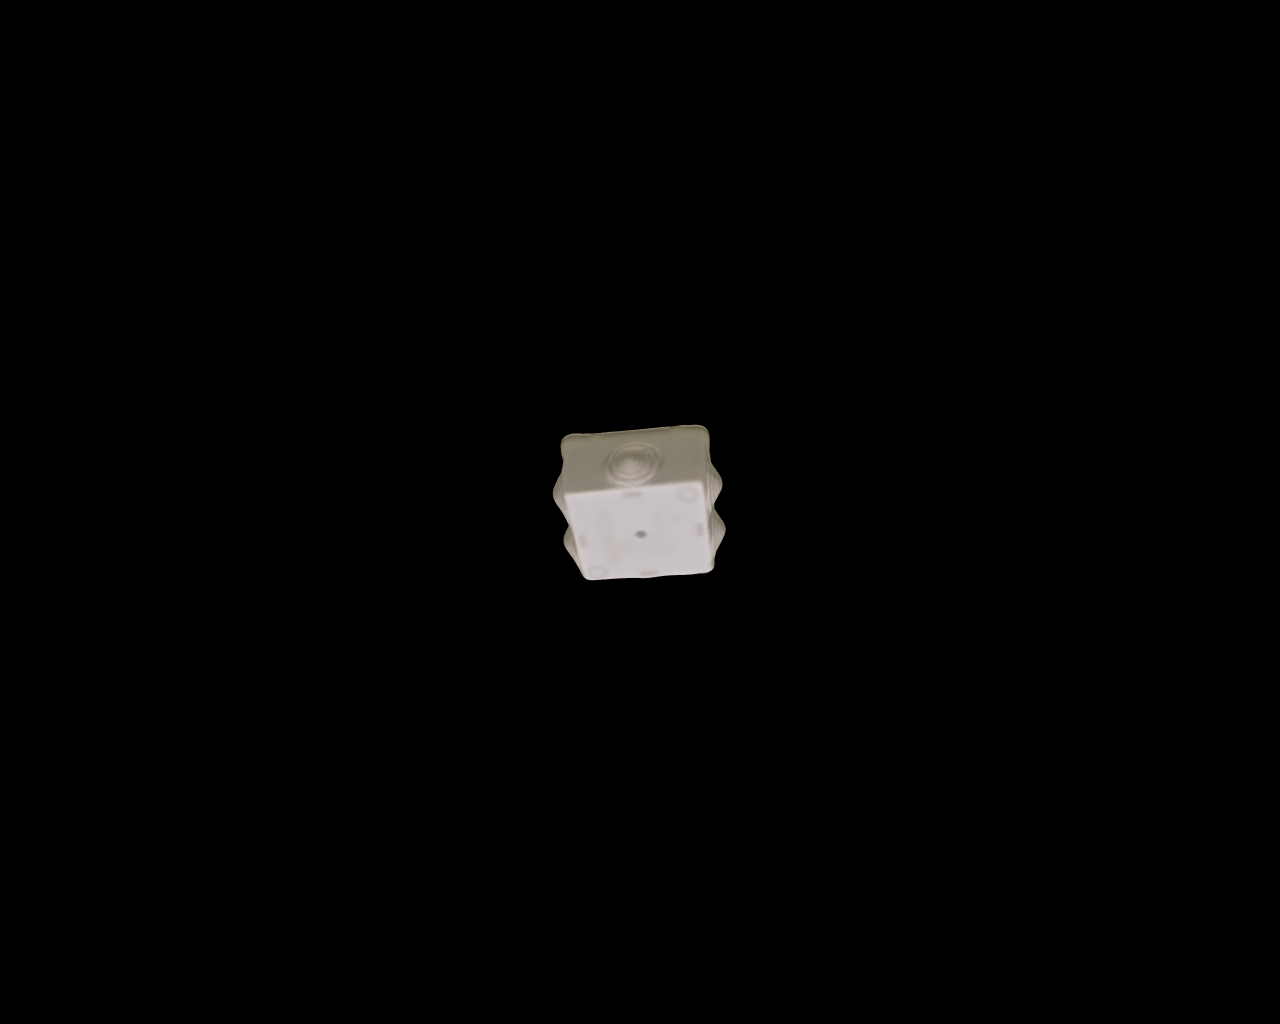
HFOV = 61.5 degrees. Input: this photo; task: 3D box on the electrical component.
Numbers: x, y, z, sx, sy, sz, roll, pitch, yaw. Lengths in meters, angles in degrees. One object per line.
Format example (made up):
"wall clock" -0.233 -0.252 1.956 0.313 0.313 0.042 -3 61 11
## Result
"electrical component" 0.001 -0.003 0.650 0.100 0.048 0.099 -4 -43 4
